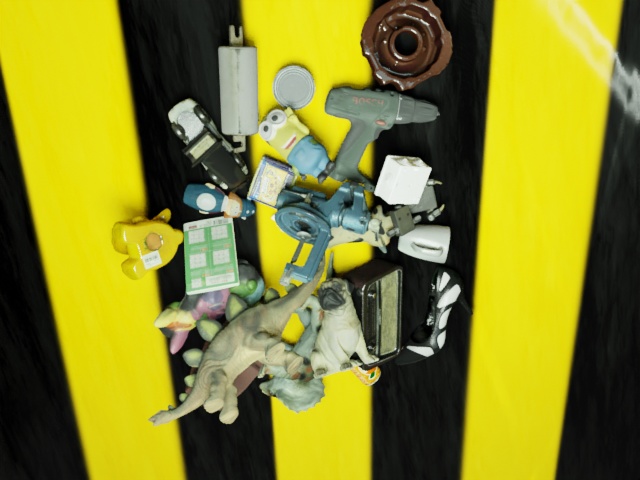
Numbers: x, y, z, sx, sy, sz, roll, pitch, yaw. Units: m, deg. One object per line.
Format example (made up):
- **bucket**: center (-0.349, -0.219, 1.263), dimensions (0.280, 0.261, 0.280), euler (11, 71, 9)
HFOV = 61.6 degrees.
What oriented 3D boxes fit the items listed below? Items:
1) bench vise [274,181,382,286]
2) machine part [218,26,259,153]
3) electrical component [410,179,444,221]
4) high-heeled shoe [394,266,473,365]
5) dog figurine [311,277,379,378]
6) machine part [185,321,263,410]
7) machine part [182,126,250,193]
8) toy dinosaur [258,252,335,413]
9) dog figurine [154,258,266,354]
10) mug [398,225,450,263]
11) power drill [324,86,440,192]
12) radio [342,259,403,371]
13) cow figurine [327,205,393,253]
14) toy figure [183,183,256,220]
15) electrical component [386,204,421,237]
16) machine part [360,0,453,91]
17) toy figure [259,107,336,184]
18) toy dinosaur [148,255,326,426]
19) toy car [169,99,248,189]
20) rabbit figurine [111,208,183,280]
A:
- **bench vise**: center (-0.002, -0.008, 1.046), dimensions (0.224, 0.240, 0.128), euler (22, 152, 5)
- **machine part**: center (-0.161, -0.297, 1.071), dimensions (0.079, 0.079, 0.243), euler (0, 109, -1)
- **electrical component**: center (0.225, -0.092, 1.163), dimensions (0.078, 0.045, 0.102), euler (-9, 109, 1)
- **high-heeled shoe**: center (0.239, 0.177, 1.242), dimensions (0.249, 0.086, 0.145), euler (-40, 101, 8)
- **dog figurine**: center (0.023, 0.186, 1.147), dimensions (0.172, 0.121, 0.190), euler (-28, 73, 37)
- **machine part**: center (-0.199, 0.262, 1.199), dimensions (0.087, 0.201, 0.201), euler (39, 104, -16)
- **machine part**: center (-0.205, -0.155, 1.084), dimensions (0.139, 0.039, 0.084), euler (43, 90, -14)
- **toy dinosaur**: center (-0.016, 0.239, 1.244), dimensions (0.192, 0.131, 0.404), euler (31, 102, -23)
- **dog figurine**: center (-0.243, 0.141, 1.140), dimensions (0.192, 0.219, 0.108), euler (-2, 122, 40)
- **mug**: center (0.224, 0.009, 1.171), dimensions (0.107, 0.109, 0.080), euler (8, 117, 10)
- **power drill**: center (0.109, -0.206, 1.105), dimensions (0.232, 0.086, 0.207), euler (15, 113, -7)
- **radio**: center (0.117, 0.168, 1.206), dimensions (0.131, 0.073, 0.229), euler (-18, 114, -38)
- **cow figurine**: center (0.073, -0.027, 1.164), dimensions (0.195, 0.085, 0.127), euler (-13, 103, 1)
- **toy figure**: center (-0.214, -0.079, 1.157), dimensions (0.154, 0.058, 0.064), euler (15, 137, -8)
- **electrical component**: center (0.173, -0.044, 1.137), dimensions (0.094, 0.021, 0.063), euler (-28, 108, -25)
- **machine part**: center (0.165, -0.381, 1.047), dimensions (0.179, 0.056, 0.179), euler (-1, 101, -3)
- **toy figure**: center (-0.049, -0.187, 1.084), dimensions (0.180, 0.089, 0.082), euler (41, 74, 4)
- **toy dinosaur**: center (-0.131, 0.186, 1.040), dimensions (0.471, 0.199, 0.104), euler (-36, 137, -20)
- **toy car**: center (-0.231, -0.197, 1.116), dimensions (0.073, 0.056, 0.201), euler (-36, 107, 5)
- **rabbit figurine**: center (-0.377, -0.007, 1.140), dimensions (0.162, 0.173, 0.121), euler (-36, 113, -36)
